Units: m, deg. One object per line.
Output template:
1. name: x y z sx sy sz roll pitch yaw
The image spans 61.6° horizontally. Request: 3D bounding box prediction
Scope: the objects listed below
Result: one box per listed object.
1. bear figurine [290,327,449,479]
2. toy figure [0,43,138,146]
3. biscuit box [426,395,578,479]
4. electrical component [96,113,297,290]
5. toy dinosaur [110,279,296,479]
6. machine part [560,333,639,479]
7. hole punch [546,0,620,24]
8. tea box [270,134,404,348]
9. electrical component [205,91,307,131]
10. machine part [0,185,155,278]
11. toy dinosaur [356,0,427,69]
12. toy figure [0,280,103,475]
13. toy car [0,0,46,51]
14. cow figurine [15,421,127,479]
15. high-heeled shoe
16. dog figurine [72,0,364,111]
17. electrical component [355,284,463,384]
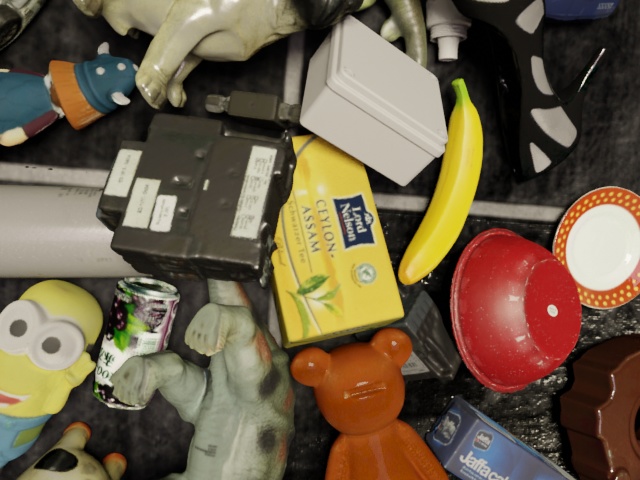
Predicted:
1. bear figurine: 0.039 0.177 0.496 0.120 0.132 0.195 -17 90 -10
2. toy figure: -0.224 -0.117 0.439 0.154 0.058 0.064 -17 106 -14
3. biscuit box: 0.207 0.246 0.562 0.202 0.059 0.063 36 89 -12
4. electrical component: -0.092 -0.030 0.396 0.134 0.058 0.115 9 66 7
5. toy dinosaur: -0.080 0.171 0.465 0.131 0.192 0.404 10 78 28
6. machine part: 0.341 0.189 0.571 0.179 0.056 0.179 1 87 -20
7. hole punch: 0.235 -0.267 0.502 0.142 0.092 0.115 -5 101 -15
8. tea box: -0.001 -0.001 0.462 0.098 0.068 0.169 -12 75 -11
9. electrical component: -0.050 -0.112 0.471 0.094 0.063 0.021 8 94 9
10. machine part: -0.221 -0.007 0.440 0.243 0.079 0.079 1 96 -10
11. toy dinosaur: -0.014 -0.327 0.441 0.198 0.105 0.471 -41 107 3
12. toy figure: -0.252 0.115 0.447 0.082 0.089 0.180 27 100 -31
13. toy car: -0.238 -0.229 0.426 0.073 0.056 0.201 43 88 -19
14. cow figurine: -0.259 0.252 0.435 0.195 0.127 0.085 -39 99 -8
15. high-heeled shoe: 0.153 -0.152 0.487 0.248 0.086 0.145 22 115 -21
16. dog figurine: -0.077 -0.207 0.397 0.190 0.121 0.172 -33 115 6
17. electrical component: 0.075 0.078 0.505 0.119 0.075 0.048 51 51 -16
